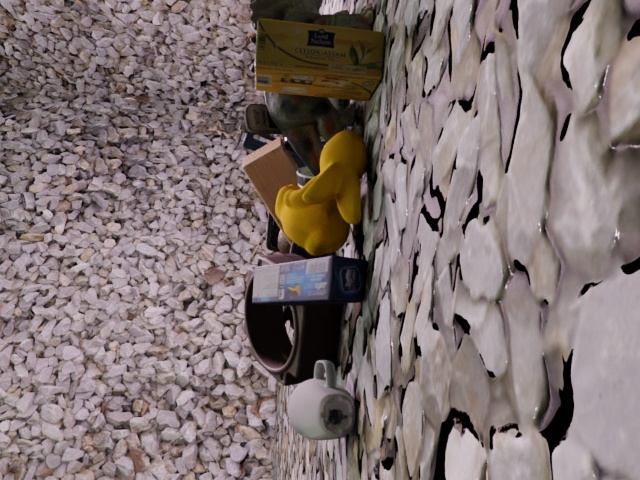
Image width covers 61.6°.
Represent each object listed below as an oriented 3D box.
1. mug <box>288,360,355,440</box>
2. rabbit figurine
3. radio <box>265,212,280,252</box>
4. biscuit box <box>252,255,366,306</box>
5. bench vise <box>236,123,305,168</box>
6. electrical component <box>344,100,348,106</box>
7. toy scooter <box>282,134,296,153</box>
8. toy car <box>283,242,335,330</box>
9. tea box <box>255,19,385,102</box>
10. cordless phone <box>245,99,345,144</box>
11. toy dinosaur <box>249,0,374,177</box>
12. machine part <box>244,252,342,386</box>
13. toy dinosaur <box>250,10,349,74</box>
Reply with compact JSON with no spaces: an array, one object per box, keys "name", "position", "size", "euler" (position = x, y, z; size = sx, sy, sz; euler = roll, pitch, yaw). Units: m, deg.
[{"name":"mug","position":[0.010,0.218,0.723],"size":[0.107,0.081,0.109],"euler":[150,131,-70]},{"name":"rabbit figurine","position":[0.011,-0.073,0.764],"size":[0.162,0.122,0.173],"euler":[-83,18,-72]},{"name":"radio","position":[-0.084,-0.078,1.545],"size":[0.073,0.131,0.229],"euler":[-108,23,-80]},{"name":"biscuit box","position":[-0.021,0.062,0.767],"size":[0.203,0.063,0.059],"euler":[-10,74,52]},{"name":"bench vise","position":[-0.093,-0.217,1.336],"size":[0.129,0.240,0.223],"euler":[-86,21,-46]},{"name":"electrical component","position":[0.029,-0.257,1.030],"size":[0.102,0.045,0.078],"euler":[-102,16,-71]},{"name":"toy scooter","position":[-0.028,-0.234,1.133],"size":[0.183,0.075,0.135],"euler":[43,-133,-69]},{"name":"toy car","position":[-0.025,0.087,1.053],"size":[0.053,0.089,0.202],"euler":[-92,9,-73]},{"name":"tea box","position":[-0.004,-0.245,0.742],"size":[0.098,0.170,0.068],"euler":[153,120,-82]},{"name":"cordless phone","position":[-0.052,-0.237,0.919],"size":[0.089,0.184,0.146],"euler":[-11,84,55]},{"name":"toy dinosaur","position":[-0.024,-0.252,0.845],"size":[0.131,0.192,0.404],"euler":[137,139,-84]},{"name":"machine part","position":[-0.056,0.135,0.943],"size":[0.202,0.087,0.200],"euler":[25,112,50]},{"name":"toy dinosaur","position":[-0.039,-0.396,1.067],"size":[0.470,0.199,0.105],"euler":[101,168,-58]}]
